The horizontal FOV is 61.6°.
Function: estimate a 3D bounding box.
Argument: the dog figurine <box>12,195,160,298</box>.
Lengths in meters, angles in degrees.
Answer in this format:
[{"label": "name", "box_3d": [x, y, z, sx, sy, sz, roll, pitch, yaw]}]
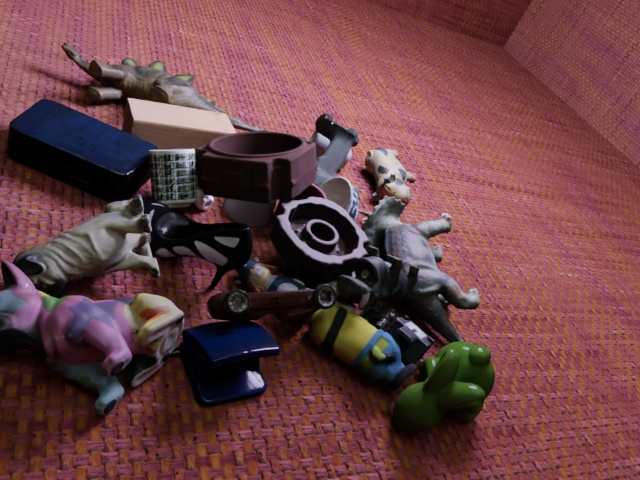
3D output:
[{"label": "dog figurine", "box_3d": [-0.352, 0.007, 0.801, 0.190, 0.121, 0.172, -12, 15, -20]}]

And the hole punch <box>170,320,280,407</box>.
[{"label": "hole punch", "box_3d": [-0.129, 0.155, 0.758, 0.142, 0.092, 0.116, -6, 44, -33]}]

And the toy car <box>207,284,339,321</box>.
[{"label": "toy car", "box_3d": [-0.067, 0.096, 0.806, 0.202, 0.089, 0.053, 0, 78, -26]}]

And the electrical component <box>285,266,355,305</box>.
[{"label": "electrical component", "box_3d": [0.007, 0.063, 0.983, 0.115, 0.058, 0.134, -3, 45, -38]}]

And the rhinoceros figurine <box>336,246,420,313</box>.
[{"label": "rhinoceros figurine", "box_3d": [0.097, 0.072, 0.925, 0.073, 0.112, 0.190, 27, 10, 34]}]

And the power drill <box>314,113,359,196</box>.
[{"label": "power drill", "box_3d": [-0.005, -0.182, 1.209, 0.232, 0.086, 0.207, 26, 59, -12]}]

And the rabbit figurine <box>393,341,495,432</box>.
[{"label": "rabbit figurine", "box_3d": [0.194, 0.238, 0.829, 0.170, 0.159, 0.121, -26, 70, -31]}]

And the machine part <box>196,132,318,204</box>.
[{"label": "machine part", "box_3d": [-0.119, -0.146, 1.025, 0.201, 0.087, 0.201, 9, 24, 18]}]

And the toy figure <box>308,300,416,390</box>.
[{"label": "toy figure", "box_3d": [0.064, 0.170, 0.868, 0.180, 0.082, 0.089, 40, 37, 13]}]

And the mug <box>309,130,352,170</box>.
[{"label": "mug", "box_3d": [0.031, -0.233, 1.332, 0.107, 0.109, 0.081, 32, 28, -16]}]

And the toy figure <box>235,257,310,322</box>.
[{"label": "toy figure", "box_3d": [-0.076, 0.078, 0.906, 0.154, 0.057, 0.064, 33, 47, 6]}]

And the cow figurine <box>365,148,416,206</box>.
[{"label": "cow figurine", "box_3d": [0.170, -0.156, 1.338, 0.127, 0.085, 0.195, 8, 42, -34]}]

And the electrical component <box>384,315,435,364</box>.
[{"label": "electrical component", "box_3d": [0.147, 0.170, 0.909, 0.075, 0.047, 0.119, 40, 12, 15]}]

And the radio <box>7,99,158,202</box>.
[{"label": "radio", "box_3d": [-0.427, -0.160, 0.970, 0.230, 0.073, 0.131, 23, 37, -4]}]

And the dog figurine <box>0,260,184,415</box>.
[{"label": "dog figurine", "box_3d": [-0.312, 0.101, 0.691, 0.219, 0.108, 0.191, 32, 37, 11]}]

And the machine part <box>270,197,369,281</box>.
[{"label": "machine part", "box_3d": [-0.002, -0.003, 0.963, 0.179, 0.056, 0.179, 17, 38, -14]}]

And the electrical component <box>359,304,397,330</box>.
[{"label": "electrical component", "box_3d": [0.104, 0.136, 0.953, 0.063, 0.021, 0.094, -3, 15, 31]}]

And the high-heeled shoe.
[{"label": "high-heeled shoe", "box_3d": [-0.214, -0.029, 0.879, 0.249, 0.145, 0.086, 40, 37, 15]}]

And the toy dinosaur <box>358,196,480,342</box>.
[{"label": "toy dinosaur", "box_3d": [0.186, 0.059, 1.063, 0.192, 0.131, 0.405, 0, 47, -15]}]

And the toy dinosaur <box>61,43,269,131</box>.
[{"label": "toy dinosaur", "box_3d": [-0.342, -0.324, 1.204, 0.471, 0.105, 0.199, 26, 32, -10]}]
